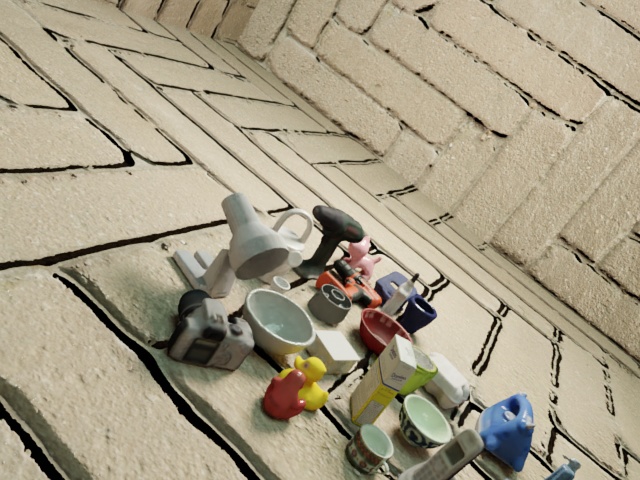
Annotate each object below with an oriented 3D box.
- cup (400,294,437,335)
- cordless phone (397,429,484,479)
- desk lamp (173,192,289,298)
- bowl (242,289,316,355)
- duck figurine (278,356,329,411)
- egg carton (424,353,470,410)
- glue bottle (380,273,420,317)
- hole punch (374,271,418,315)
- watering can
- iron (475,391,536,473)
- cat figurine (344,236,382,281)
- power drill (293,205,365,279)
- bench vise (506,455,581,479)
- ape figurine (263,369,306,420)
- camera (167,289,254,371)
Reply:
[{"bbox_3d":[0.269,0.213,1.635,0.092,0.095,0.117,28,22,-18],"label":"cup"},{"bbox_3d":[0.229,0.429,0.991,0.094,0.185,0.147,20,26,-34],"label":"cordless phone"},{"bbox_3d":[-0.184,0.022,1.193,0.202,0.213,0.118,47,24,28],"label":"desk lamp"},{"bbox_3d":[-0.096,0.181,1.180,0.168,0.074,0.167,30,22,-13],"label":"bowl"},{"bbox_3d":[-0.020,0.267,1.096,0.104,0.086,0.078,38,21,6],"label":"duck figurine"},{"bbox_3d":[0.303,0.349,1.431,0.150,0.069,0.108,46,23,26],"label":"egg carton"},{"bbox_3d":[0.219,0.156,1.570,0.037,0.173,0.078,37,21,4],"label":"glue bottle"},{"bbox_3d":[0.219,0.154,1.690,0.108,0.091,0.101,46,23,26],"label":"hole punch"},{"bbox_3d":[-0.084,0.012,1.392,0.101,0.194,0.172,10,32,-48],"label":"watering can"},{"bbox_3d":[0.467,0.436,1.395,0.118,0.141,0.259,37,21,4],"label":"iron"},{"bbox_3d":[0.129,0.045,1.749,0.128,0.117,0.067,30,21,-13],"label":"cat figurine"},{"bbox_3d":[0.014,0.005,1.533,0.230,0.208,0.075,7,35,-51],"label":"power drill"},{"bbox_3d":[0.391,0.497,1.041,0.121,0.219,0.208,39,21,10],"label":"bench vise"},{"bbox_3d":[-0.056,0.271,1.026,0.077,0.092,0.076,46,24,27],"label":"ape figurine"},{"bbox_3d":[-0.200,0.152,1.049,0.144,0.100,0.136,21,25,-34],"label":"camera"}]
